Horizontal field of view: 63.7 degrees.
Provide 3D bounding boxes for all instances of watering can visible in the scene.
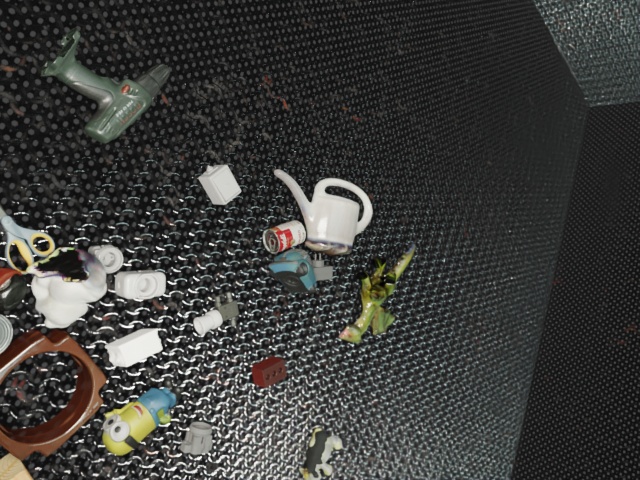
[{"bbox_3d":[0.005,-0.075,1.490,0.346,0.104,0.225,11,85,-30],"label":"watering can"}]

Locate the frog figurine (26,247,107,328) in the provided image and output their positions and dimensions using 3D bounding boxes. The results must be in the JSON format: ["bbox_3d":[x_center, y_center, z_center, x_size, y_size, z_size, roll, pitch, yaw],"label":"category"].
[{"bbox_3d":[-0.490,0.098,1.013,0.137,0.125,0.155,-1,132,-14],"label":"frog figurine"}]

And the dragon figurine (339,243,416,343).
[{"bbox_3d":[0.209,0.198,1.718,0.416,0.123,0.237,-33,132,-37],"label":"dragon figurine"}]
